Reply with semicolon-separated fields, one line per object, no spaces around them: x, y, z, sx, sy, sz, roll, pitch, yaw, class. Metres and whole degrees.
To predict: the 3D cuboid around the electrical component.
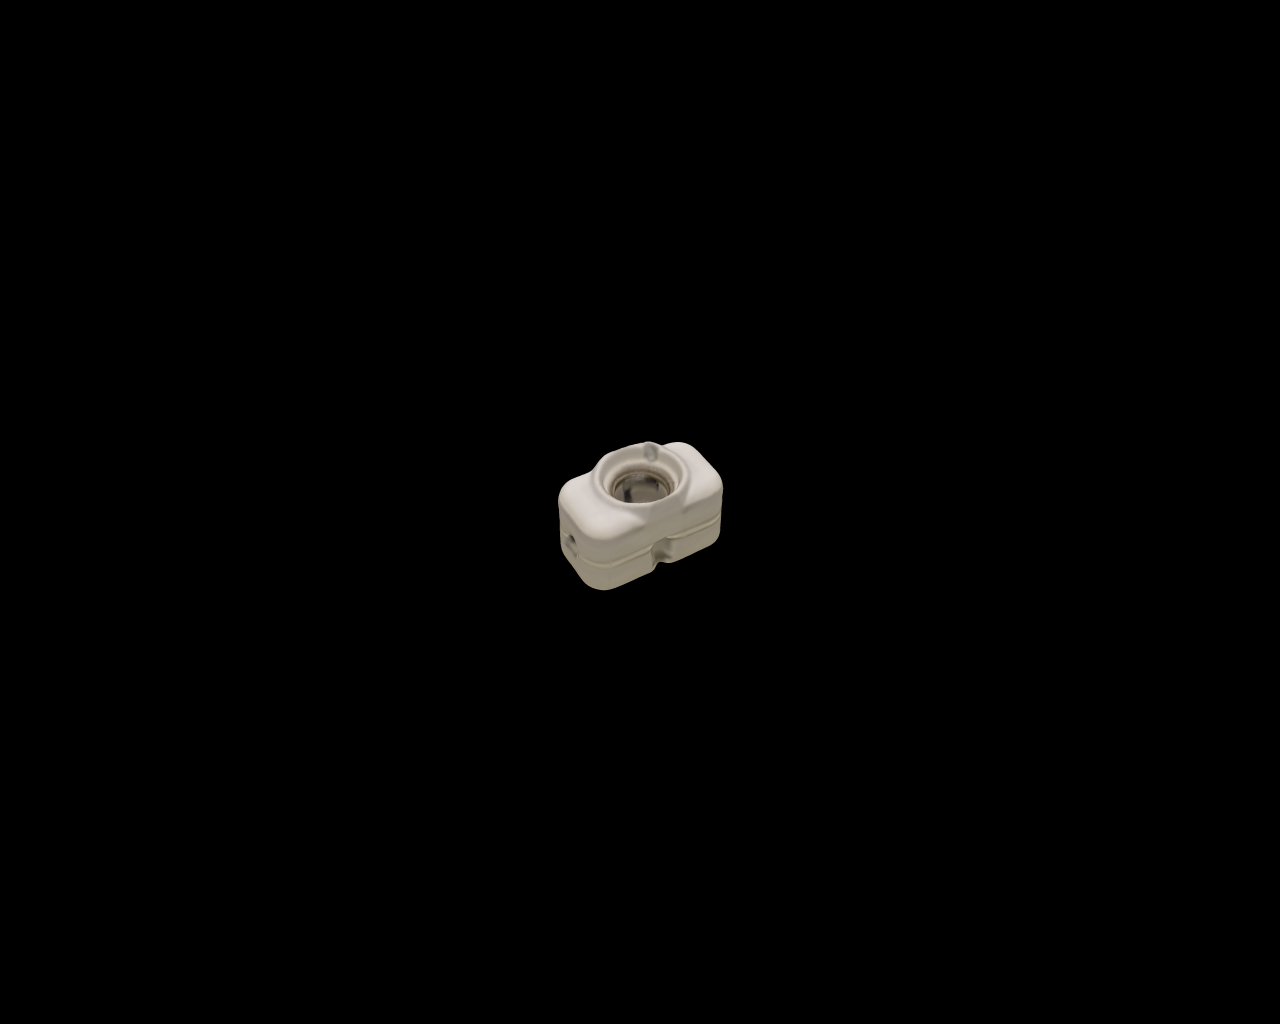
0.001;-0.003;0.650;0.095;0.059;0.054;-22;49;-21;electrical component
